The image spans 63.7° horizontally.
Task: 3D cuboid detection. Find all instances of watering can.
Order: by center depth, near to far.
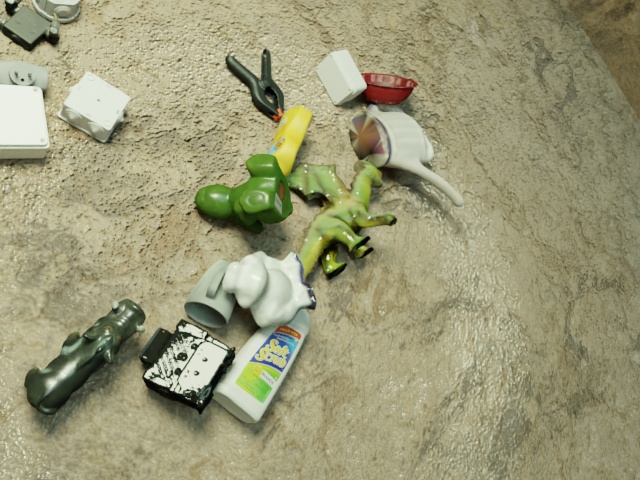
[{"bbox_3d":[0.205,-0.216,1.262,0.225,0.353,0.102,-9,-30,-37],"label":"watering can"}]

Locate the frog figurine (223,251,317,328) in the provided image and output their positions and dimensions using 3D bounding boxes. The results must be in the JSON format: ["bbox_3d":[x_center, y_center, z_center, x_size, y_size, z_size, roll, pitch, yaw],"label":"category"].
[{"bbox_3d":[-0.104,0.088,0.909,0.160,0.138,0.121,-3,-9,-37],"label":"frog figurine"}]

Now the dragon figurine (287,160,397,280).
[{"bbox_3d":[0.003,-0.056,1.106,0.415,0.245,0.119,-28,-18,-29],"label":"dragon figurine"}]
